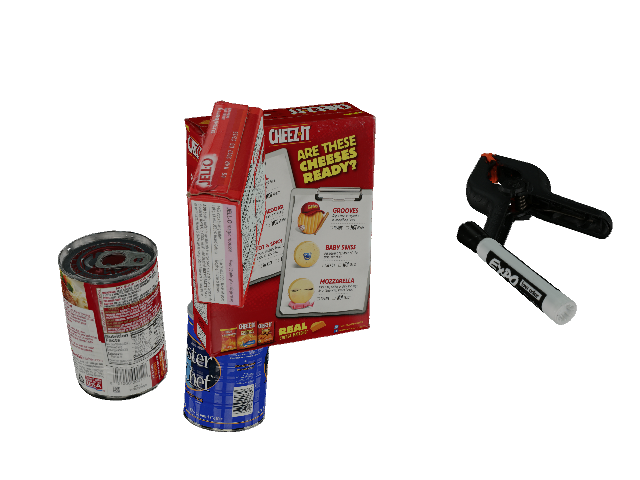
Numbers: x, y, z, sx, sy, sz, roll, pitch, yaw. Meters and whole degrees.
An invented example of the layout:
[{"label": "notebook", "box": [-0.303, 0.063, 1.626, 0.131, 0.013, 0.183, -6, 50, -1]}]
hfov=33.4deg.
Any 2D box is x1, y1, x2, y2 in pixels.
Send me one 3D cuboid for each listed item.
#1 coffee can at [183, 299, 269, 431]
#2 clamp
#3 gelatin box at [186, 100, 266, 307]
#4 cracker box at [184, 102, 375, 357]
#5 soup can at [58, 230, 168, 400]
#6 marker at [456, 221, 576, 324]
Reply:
[{"label": "coffee can", "box": [-0.114, 0.147, 1.301, 0.103, 0.140, 0.103, 4, 18, -2]}, {"label": "clamp", "box": [0.194, -0.036, 0.990, 0.120, 0.039, 0.171, -4, 33, -2]}, {"label": "gelatin box", "box": [-0.050, -0.019, 0.584, 0.030, 0.073, 0.089, 6, -42, 4]}, {"label": "cracker box", "box": [-0.037, -0.012, 0.988, 0.164, 0.214, 0.072, -9, 22, -21]}, {"label": "soup can", "box": [-0.145, 0.054, 0.756, 0.068, 0.102, 0.068, -1, 29, 0]}, {"label": "marker", "box": [0.136, 0.020, 0.758, 0.020, 0.020, 0.121, 0, 29, -33]}]
